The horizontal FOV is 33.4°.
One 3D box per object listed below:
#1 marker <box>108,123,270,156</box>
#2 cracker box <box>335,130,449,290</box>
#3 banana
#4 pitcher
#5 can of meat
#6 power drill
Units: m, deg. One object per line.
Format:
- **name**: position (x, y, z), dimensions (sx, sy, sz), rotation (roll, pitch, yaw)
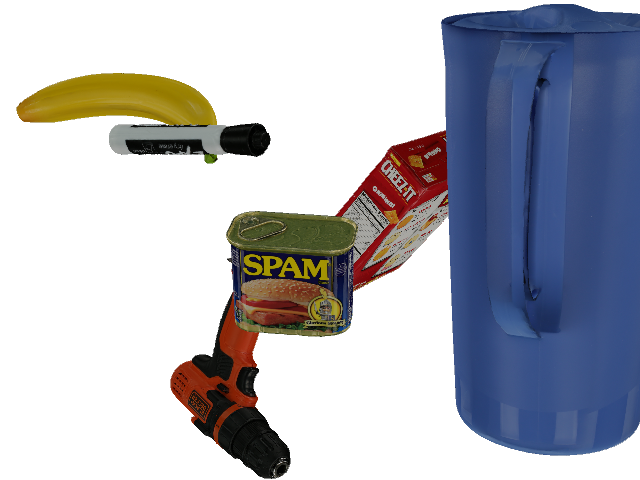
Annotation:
- **marker**: position (-0.079, -0.060, 0.636), dimensions (0.121, 0.020, 0.020), rotation (5, 3, 37)
- **cracker box**: position (0.086, -0.032, 1.251), dimensions (0.163, 0.072, 0.214), rotation (-23, -22, -50)
- **banana**: position (-0.167, -0.117, 0.925), dimensions (0.198, 0.037, 0.069), rotation (12, 49, 19)
- **pitcher**: position (0.128, -0.006, 0.591), dimensions (0.149, 0.243, 0.145), rotation (-7, 17, -19)
- **can of meat**: position (-0.022, 0.028, 0.859), dimensions (0.102, 0.084, 0.057), rotation (4, 29, 8)
- **power drill**: position (-0.066, 0.120, 1.063), dimensions (0.057, 0.188, 0.185), rotation (13, 15, -46)
